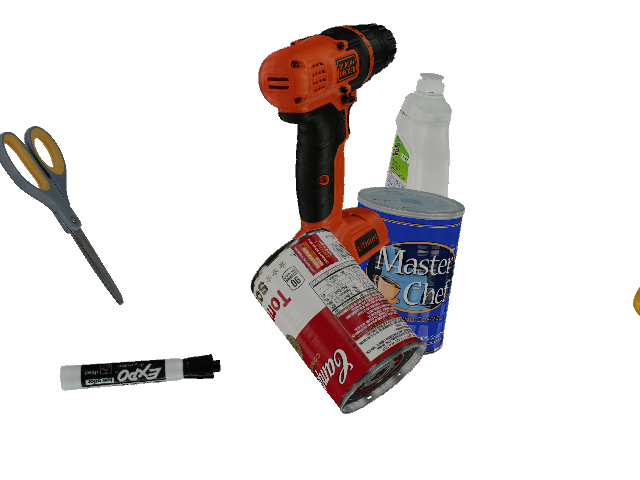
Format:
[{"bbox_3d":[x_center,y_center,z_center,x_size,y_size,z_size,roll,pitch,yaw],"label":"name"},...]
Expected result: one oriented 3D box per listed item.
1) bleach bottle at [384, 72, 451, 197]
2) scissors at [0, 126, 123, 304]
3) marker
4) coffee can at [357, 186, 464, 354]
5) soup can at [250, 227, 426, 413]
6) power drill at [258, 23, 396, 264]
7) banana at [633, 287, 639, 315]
[{"bbox_3d":[0.114,-0.067,1.242,0.068,0.251,0.103,-2,23,-22],"label":"bleach bottle"},{"bbox_3d":[-0.250,-0.034,1.068,0.016,0.201,0.096,-26,27,22],"label":"scissors"},{"bbox_3d":[-0.138,0.101,0.820,0.121,0.020,0.020,-4,0,-5],"label":"marker"},{"bbox_3d":[0.078,0.028,1.032,0.103,0.140,0.103,7,14,-2],"label":"coffee can"},{"bbox_3d":[0.010,0.050,0.686,0.068,0.102,0.068,-34,-20,-15],"label":"soup can"},{"bbox_3d":[0.016,-0.079,0.872,0.057,0.188,0.184,4,20,30],"label":"power drill"},{"bbox_3d":[0.298,0.018,0.699,0.198,0.037,0.069,-3,33,0],"label":"banana"}]
